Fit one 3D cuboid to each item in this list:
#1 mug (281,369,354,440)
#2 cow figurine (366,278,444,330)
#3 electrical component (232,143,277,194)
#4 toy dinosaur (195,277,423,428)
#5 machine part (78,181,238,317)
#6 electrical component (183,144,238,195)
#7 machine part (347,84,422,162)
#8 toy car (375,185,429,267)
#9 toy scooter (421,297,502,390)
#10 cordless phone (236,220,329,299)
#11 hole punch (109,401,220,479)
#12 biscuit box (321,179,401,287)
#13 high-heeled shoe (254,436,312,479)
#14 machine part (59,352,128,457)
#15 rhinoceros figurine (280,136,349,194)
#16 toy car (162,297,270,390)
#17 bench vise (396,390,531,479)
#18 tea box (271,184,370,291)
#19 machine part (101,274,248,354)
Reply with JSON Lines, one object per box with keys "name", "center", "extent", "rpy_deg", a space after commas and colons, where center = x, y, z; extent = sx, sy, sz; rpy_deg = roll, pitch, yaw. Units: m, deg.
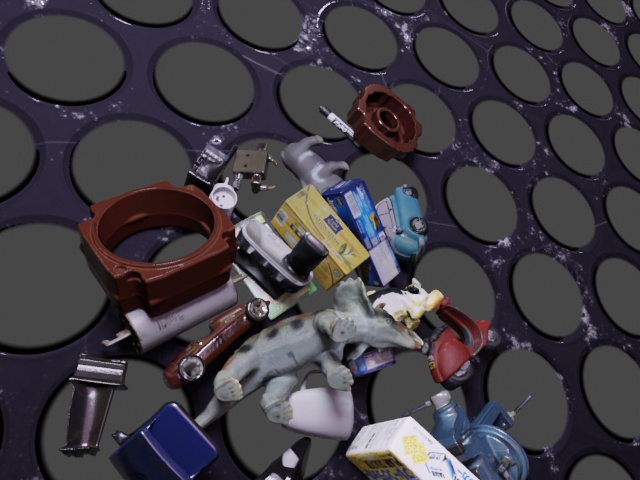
{"name": "mug", "center": [-0.007, 0.261, 0.854], "extent": [0.107, 0.081, 0.109], "rpy_deg": [4, 71, -14]}
{"name": "cow figurine", "center": [0.147, 0.120, 0.999], "extent": [0.167, 0.068, 0.098], "rpy_deg": [-20, 53, -32]}
{"name": "electrical component", "center": [-0.122, -0.133, 1.016], "extent": [0.078, 0.045, 0.102], "rpy_deg": [-3, 62, 5]}
{"name": "toy dinosaur", "center": [-0.047, 0.176, 0.837], "extent": [0.405, 0.192, 0.131], "rpy_deg": [-20, 101, 0]}
{"name": "machine part", "center": [-0.245, 0.004, 0.821], "extent": [0.201, 0.087, 0.202], "rpy_deg": [-25, 53, -32]}
{"name": "electrical component", "center": [-0.195, -0.133, 0.962], "extent": [0.048, 0.075, 0.119], "rpy_deg": [30, 62, -9]}
{"name": "machine part", "center": [0.141, -0.252, 1.172], "extent": [0.179, 0.056, 0.179], "rpy_deg": [17, 54, -25]}
{"name": "toy car", "center": [0.148, -0.030, 1.054], "extent": [0.103, 0.109, 0.162], "rpy_deg": [-3, 58, -7]}
{"name": "toy scooter", "center": [0.252, 0.185, 1.012], "extent": [0.184, 0.075, 0.135], "rpy_deg": [-33, 80, -34]}
{"name": "cordless phone", "center": [-0.062, 0.011, 0.869], "extent": [0.146, 0.184, 0.089], "rpy_deg": [44, 63, 1]}
{"name": "hole punch", "center": [-0.214, 0.298, 0.713], "extent": [0.116, 0.092, 0.142], "rpy_deg": [-44, 92, 10]}
{"name": "biscuit box", "center": [0.077, -0.012, 0.985], "extent": [0.059, 0.063, 0.202], "rpy_deg": [-36, 111, -32]}
{"name": "high-heeled shoe", "center": [-0.119, 0.365, 0.777], "extent": [0.145, 0.086, 0.249], "rpy_deg": [17, 35, 19]}
{"name": "machine part", "center": [-0.319, 0.231, 0.752], "extent": [0.084, 0.039, 0.139], "rpy_deg": [19, 58, -21]}
{"name": "rhinoceros figurine", "center": [0.000, -0.112, 1.041], "extent": [0.112, 0.073, 0.190], "rpy_deg": [-32, 82, -34]}
{"name": "toy car", "center": [-0.159, 0.152, 0.831], "extent": [0.053, 0.089, 0.202], "rpy_deg": [49, 58, -1]}
{"name": "bench vise", "center": [0.277, 0.339, 0.930], "extent": [0.224, 0.129, 0.240], "rpy_deg": [50, 36, 16]}
{"name": "tea box", "center": [-0.002, -0.003, 0.973], "extent": [0.068, 0.098, 0.169], "rpy_deg": [-38, 87, -32]}
{"name": "machine part", "center": [-0.217, 0.104, 0.834], "extent": [0.243, 0.079, 0.079], "rpy_deg": [-25, 79, -33]}
